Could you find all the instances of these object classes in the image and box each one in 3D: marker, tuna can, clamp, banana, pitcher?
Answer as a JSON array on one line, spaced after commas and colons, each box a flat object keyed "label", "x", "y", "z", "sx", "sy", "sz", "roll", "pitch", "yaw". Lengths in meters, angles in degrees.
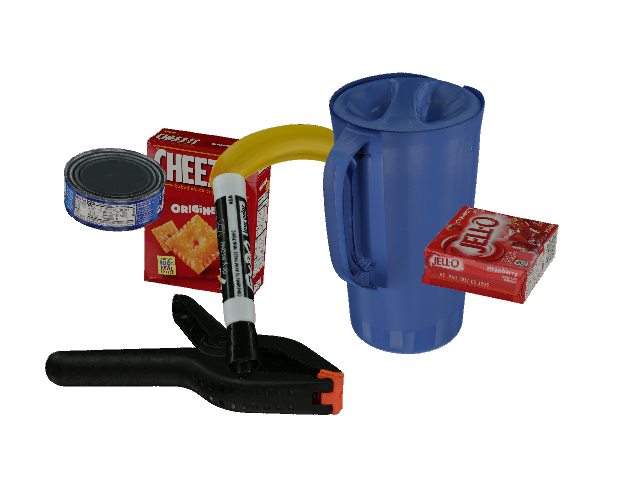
[{"label": "marker", "x": -0.046, "y": 0.018, "z": 0.587, "sx": 0.020, "sy": 0.121, "sz": 0.020, "roll": -6, "pitch": -28, "yaw": -3}, {"label": "tuna can", "x": -0.176, "y": -0.044, "z": 0.912, "sx": 0.086, "sy": 0.034, "sz": 0.086, "roll": 7, "pitch": 33, "yaw": -5}, {"label": "clamp", "x": -0.074, "y": 0.086, "z": 0.799, "sx": 0.210, "sy": 0.036, "sz": 0.164, "roll": 8, "pitch": 20, "yaw": 21}, {"label": "banana", "x": -0.038, "y": -0.090, "z": 1.106, "sx": 0.197, "sy": 0.037, "sz": 0.070, "roll": -9, "pitch": 47, "yaw": -34}, {"label": "pitcher", "x": 0.071, "y": -0.017, "z": 0.964, "sx": 0.149, "sy": 0.243, "sz": 0.145, "roll": -6, "pitch": 30, "yaw": -5}]

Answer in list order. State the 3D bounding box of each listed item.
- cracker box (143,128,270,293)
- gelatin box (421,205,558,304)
[{"label": "cracker box", "x": -0.160, "y": -0.036, "z": 1.493, "sx": 0.164, "sy": 0.214, "sz": 0.072, "roll": 9, "pitch": 23, "yaw": 11}, {"label": "gelatin box", "x": 0.121, "y": 0.008, "z": 0.753, "sx": 0.073, "sy": 0.030, "sz": 0.089, "roll": 13, "pitch": 27, "yaw": 23}]
